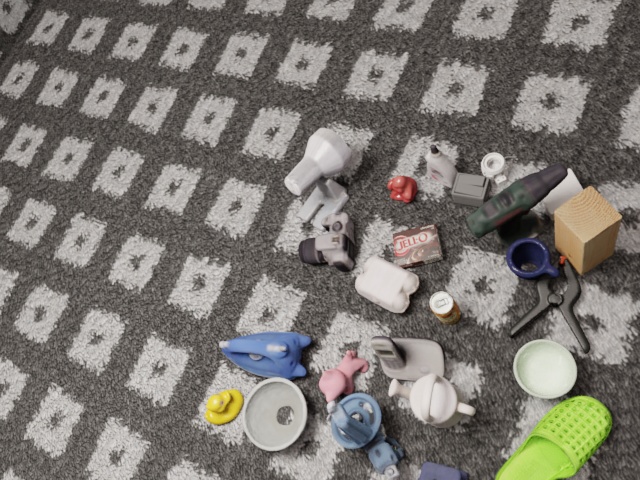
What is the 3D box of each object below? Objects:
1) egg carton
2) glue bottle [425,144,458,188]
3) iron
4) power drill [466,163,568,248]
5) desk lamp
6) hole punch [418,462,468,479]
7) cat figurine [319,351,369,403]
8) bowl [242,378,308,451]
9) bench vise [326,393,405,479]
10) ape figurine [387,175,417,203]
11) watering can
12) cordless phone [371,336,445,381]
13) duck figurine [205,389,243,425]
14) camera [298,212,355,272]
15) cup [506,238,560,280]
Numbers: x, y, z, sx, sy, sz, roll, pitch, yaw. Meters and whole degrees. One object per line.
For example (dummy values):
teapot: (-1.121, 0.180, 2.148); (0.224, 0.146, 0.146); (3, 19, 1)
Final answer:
egg carton: (0.161, 0.108, 1.389); (0.149, 0.070, 0.107); (25, 80, 29)
glue bottle: (0.290, -0.188, 1.398); (0.078, 0.173, 0.037); (29, 82, 29)
iron: (-0.160, 0.272, 1.412); (0.257, 0.142, 0.118); (-1, 69, 22)
power drill: (0.438, -0.065, 1.266); (0.229, 0.209, 0.075); (-30, 61, 9)
desk lamp: (0.001, -0.157, 1.479); (0.117, 0.214, 0.203); (32, 83, 30)
hole punch: (0.245, 0.519, 1.176); (0.100, 0.091, 0.109); (4, 71, 24)
cat figurine: (0.045, 0.313, 1.325); (0.067, 0.118, 0.128); (28, 82, 29)
bowl: (-0.096, 0.417, 1.365); (0.167, 0.075, 0.167); (-8, 66, 19)
bench vise: (0.099, 0.402, 1.208); (0.206, 0.220, 0.121); (31, 83, 29)
ape figurine: (0.207, -0.136, 1.457); (0.076, 0.092, 0.077); (-31, 61, 8)
watering can: (0.231, 0.335, 1.196); (0.172, 0.194, 0.101); (-12, 65, 18)
cordless phone: (0.191, 0.250, 1.253); (0.147, 0.185, 0.094); (-5, 68, 21)
duck figurine: (-0.251, 0.412, 1.424); (0.104, 0.086, 0.077); (-40, 60, 3)
camera: (0.014, 0.005, 1.474); (0.136, 0.101, 0.143); (-7, 67, 20)
cup: (0.475, 0.058, 1.267); (0.117, 0.095, 0.092); (32, 84, 29)
